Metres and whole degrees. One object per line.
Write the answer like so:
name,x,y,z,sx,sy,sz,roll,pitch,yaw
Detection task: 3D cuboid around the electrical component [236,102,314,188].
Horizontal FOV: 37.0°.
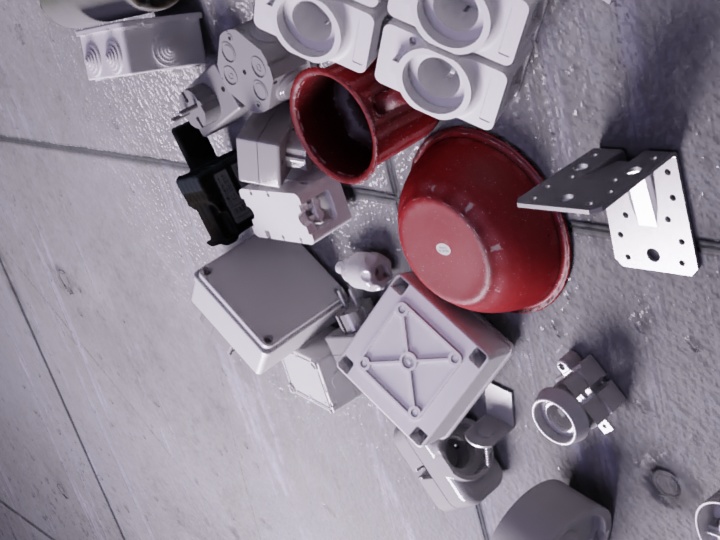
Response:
electrical component,-0.060,-0.107,0.936,0.077,0.065,0.047,11,132,11

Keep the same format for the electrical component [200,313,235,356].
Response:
electrical component,-0.128,0.040,1.143,0.061,0.062,0.096,49,146,12

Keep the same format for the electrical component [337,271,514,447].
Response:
electrical component,0.054,0.072,0.904,0.109,0.056,0.108,43,115,21

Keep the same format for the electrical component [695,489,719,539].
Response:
electrical component,0.281,0.190,0.742,0.099,0.064,0.099,32,140,32

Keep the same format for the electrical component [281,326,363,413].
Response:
electrical component,-0.037,0.092,1.077,0.096,0.061,0.061,18,131,54

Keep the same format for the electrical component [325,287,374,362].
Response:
electrical component,0.001,0.051,1.000,0.066,0.047,0.076,-7,111,54

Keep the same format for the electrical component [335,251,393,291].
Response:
electrical component,0.000,0.000,0.970,0.061,0.035,0.035,8,123,52

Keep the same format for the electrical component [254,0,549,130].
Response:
electrical component,0.023,-0.179,0.715,0.186,0.060,0.105,26,140,12

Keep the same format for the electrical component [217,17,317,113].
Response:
electrical component,-0.079,-0.176,0.907,0.080,0.051,0.080,32,140,32

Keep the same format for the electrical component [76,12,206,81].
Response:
electrical component,-0.201,-0.206,0.997,0.100,0.100,0.048,7,109,50

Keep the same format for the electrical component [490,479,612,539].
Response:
electrical component,0.153,0.227,0.904,0.060,0.108,0.108,35,142,39

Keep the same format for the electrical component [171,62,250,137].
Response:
electrical component,-0.139,-0.153,0.980,0.083,0.076,0.047,-22,99,56

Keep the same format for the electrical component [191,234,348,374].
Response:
electrical component,-0.088,0.025,1.037,0.108,0.109,0.056,46,148,15

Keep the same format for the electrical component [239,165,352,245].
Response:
electrical component,-0.055,-0.061,0.970,0.089,0.056,0.050,10,125,49

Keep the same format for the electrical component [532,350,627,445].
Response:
electrical component,0.165,0.102,0.825,0.066,0.055,0.048,52,147,7

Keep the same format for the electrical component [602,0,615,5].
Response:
electrical component,0.104,-0.215,0.629,0.121,0.063,0.078,40,144,23

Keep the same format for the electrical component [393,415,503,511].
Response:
electrical component,0.083,0.169,0.988,0.095,0.054,0.059,56,147,1
